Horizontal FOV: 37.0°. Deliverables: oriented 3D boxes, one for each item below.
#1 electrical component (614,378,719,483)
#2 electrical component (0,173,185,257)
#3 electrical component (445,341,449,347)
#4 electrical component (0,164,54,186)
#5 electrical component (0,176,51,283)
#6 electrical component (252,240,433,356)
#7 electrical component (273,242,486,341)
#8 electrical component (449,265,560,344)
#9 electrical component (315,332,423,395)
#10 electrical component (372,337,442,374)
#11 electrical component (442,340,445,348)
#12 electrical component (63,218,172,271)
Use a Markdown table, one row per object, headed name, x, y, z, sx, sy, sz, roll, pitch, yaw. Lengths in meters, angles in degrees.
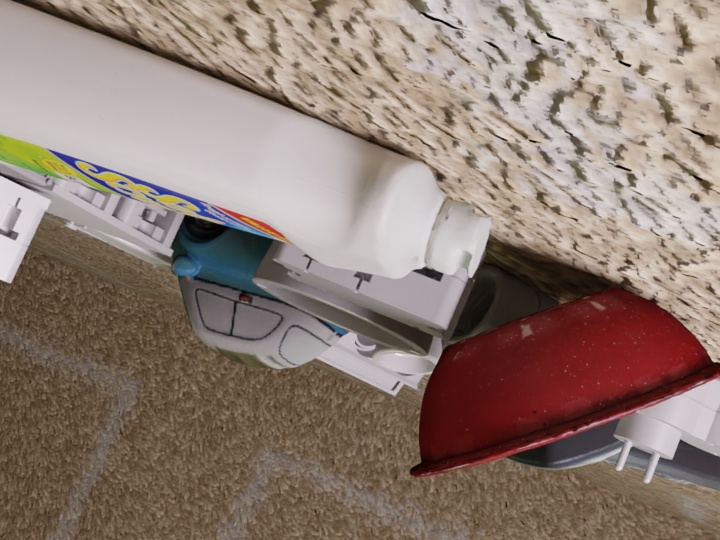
| name | x | y | z | sx | sy | sz | roll | pitch | yaw |
| --- | --- | --- | --- | --- | --- | --- | --- | --- | --- |
| electrical component | 0.178 | 0.091 | 0.651 | 0.138 | 0.073 | 0.052 | 24 | 172 | -4 |
| electrical component | -0.206 | -0.076 | 0.696 | 0.186 | 0.060 | 0.105 | 18 | 170 | 35 |
| electrical component | 0.087 | 0.043 | 0.676 | 0.047 | 0.055 | 0.055 | 32 | 169 | -27 |
| electrical component | -0.201 | -0.094 | 0.564 | 0.061 | 0.061 | 0.096 | 17 | 169 | 40 |
| electrical component | -0.265 | -0.040 | 0.645 | 0.089 | 0.061 | 0.150 | 29 | 171 | -38 |
| electrical component | 0.000 | 0.000 | 0.610 | 0.108 | 0.060 | 0.108 | 23 | 172 | 3 |
| electrical component | 0.013 | -0.010 | 0.527 | 0.089 | 0.055 | 0.050 | 22 | 172 | 12 |
| electrical component | 0.079 | 0.029 | 0.606 | 0.047 | 0.055 | 0.055 | 31 | 169 | -25 |
| electrical component | 0.001 | 0.038 | 0.836 | 0.121 | 0.078 | 0.063 | 29 | -168 | -35 |
| electrical component | 0.034 | 0.028 | 0.678 | 0.044 | 0.065 | 0.044 | 8 | 157 | 3 |
| electrical component | 0.078 | 0.050 | 0.767 | 0.040 | 0.046 | 0.040 | 23 | 172 | 3 |
| electrical component | -0.168 | -0.046 | 0.784 | 0.096 | 0.061 | 0.062 | 28 | 171 | -28 |
